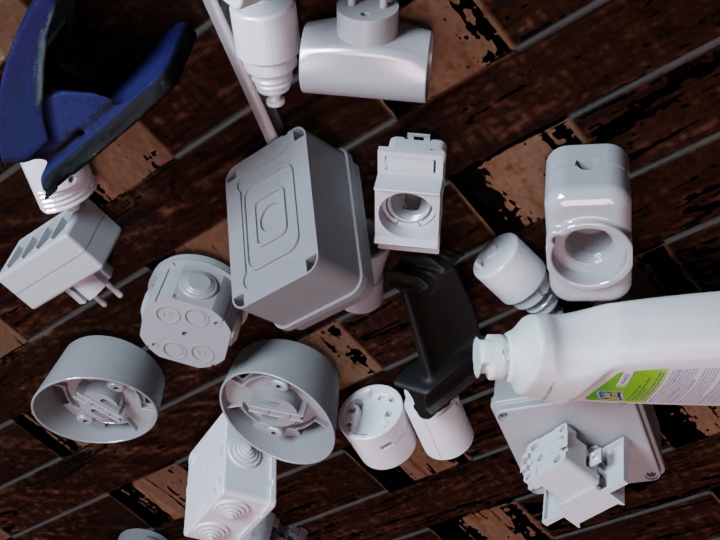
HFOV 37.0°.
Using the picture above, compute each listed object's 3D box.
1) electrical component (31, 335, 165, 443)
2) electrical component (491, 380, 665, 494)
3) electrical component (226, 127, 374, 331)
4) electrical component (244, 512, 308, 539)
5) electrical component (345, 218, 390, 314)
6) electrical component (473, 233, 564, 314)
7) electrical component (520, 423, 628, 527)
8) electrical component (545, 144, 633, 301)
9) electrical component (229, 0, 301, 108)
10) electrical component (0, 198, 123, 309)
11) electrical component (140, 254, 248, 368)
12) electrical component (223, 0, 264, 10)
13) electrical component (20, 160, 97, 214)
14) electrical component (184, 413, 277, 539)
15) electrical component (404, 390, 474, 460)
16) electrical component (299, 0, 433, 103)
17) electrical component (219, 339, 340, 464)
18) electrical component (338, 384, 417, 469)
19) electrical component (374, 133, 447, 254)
[{"bbox_3d":[-0.214,0.103,0.895,0.099,0.064,0.099,6,132,6],"label":"electrical component"},{"bbox_3d":[0.169,0.115,0.832,0.109,0.056,0.108,-12,128,21],"label":"electrical component"},{"bbox_3d":[-0.040,-0.025,0.707,0.078,0.113,0.057,-27,145,31],"label":"electrical component"},{"bbox_3d":[-0.096,0.284,1.039,0.050,0.055,0.089,30,130,-15],"label":"electrical component"},{"bbox_3d":[0.000,0.000,0.775,0.044,0.044,0.065,7,137,6],"label":"electrical component"},{"bbox_3d":[0.115,0.008,0.758,0.040,0.040,0.078,-32,119,33],"label":"electrical component"},{"bbox_3d":[0.158,0.150,0.797,0.064,0.042,0.081,37,128,-18],"label":"electrical component"},{"bbox_3d":[0.150,-0.027,0.706,0.054,0.059,0.095,-1,131,13],"label":"electrical component"},{"bbox_3d":[-0.056,-0.136,0.663,0.040,0.040,0.078,3,132,9],"label":"electrical component"},{"bbox_3d":[-0.213,0.000,0.814,0.083,0.047,0.075,-27,121,31],"label":"electrical component"},{"bbox_3d":[-0.127,0.031,0.822,0.080,0.051,0.080,6,132,7],"label":"electrical component"},{"bbox_3d":[-0.071,-0.201,0.580,0.100,0.048,0.099,39,134,14],"label":"electrical component"},{"bbox_3d":[-0.213,-0.075,0.749,0.043,0.043,0.081,-1,131,13],"label":"electrical component"},{"bbox_3d":[-0.112,0.177,0.919,0.048,0.099,0.099,19,134,-23],"label":"electrical component"},{"bbox_3d":[0.059,0.109,0.858,0.043,0.043,0.081,-10,129,20],"label":"electrical component"},{"bbox_3d":[0.005,-0.140,0.644,0.077,0.044,0.079,6,132,6],"label":"electrical component"},{"bbox_3d":[-0.063,0.105,0.866,0.099,0.064,0.099,6,132,7],"label":"electrical component"},{"bbox_3d":[0.016,0.130,0.879,0.055,0.055,0.047,-9,132,19],"label":"electrical component"},{"bbox_3d":[0.034,-0.053,0.704,0.042,0.063,0.081,6,133,6],"label":"electrical component"}]
